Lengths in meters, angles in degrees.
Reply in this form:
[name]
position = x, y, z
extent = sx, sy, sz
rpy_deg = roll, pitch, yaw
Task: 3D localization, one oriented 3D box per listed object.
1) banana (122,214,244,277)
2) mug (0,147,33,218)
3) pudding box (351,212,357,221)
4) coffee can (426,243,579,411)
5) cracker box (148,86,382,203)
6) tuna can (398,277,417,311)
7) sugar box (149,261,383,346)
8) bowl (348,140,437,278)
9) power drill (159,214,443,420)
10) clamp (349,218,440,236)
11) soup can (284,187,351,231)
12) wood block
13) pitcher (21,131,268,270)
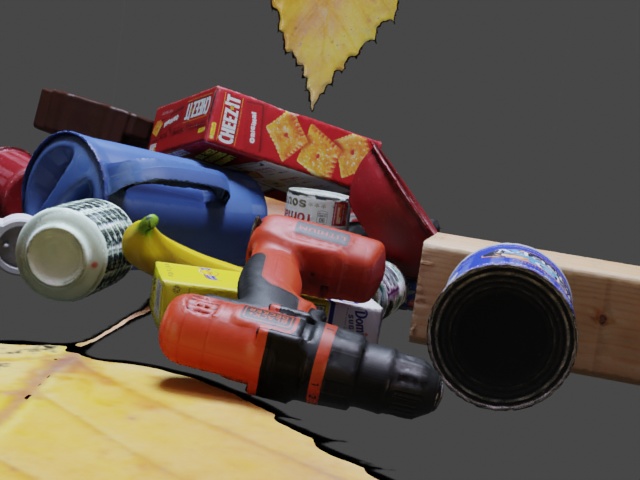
[banana]
position = -0.111, 0.024, 0.935
extent = 0.070, 0.037, 0.197
rpy_deg = 6, -15, 36
[mug]
position = -0.348, -0.047, 1.206
extent = 0.117, 0.093, 0.082
rpy_deg = -32, 34, -28
[pudding box]
position = 0.015, -0.029, 1.425
extent = 0.114, 0.090, 0.039
rpy_deg = 10, 5, 16
[coffee can]
position = 0.137, 0.060, 0.790
extent = 0.103, 0.103, 0.140
rpy_deg = 10, 7, 11
[cracker box]
position = -0.064, -0.102, 1.205
extent = 0.213, 0.072, 0.164
rpy_deg = 17, -12, -30
[tuna can]
position = 0.083, 0.048, 1.110
extent = 0.086, 0.034, 0.086
rpy_deg = 9, 8, -1
[sugar box]
position = -0.046, 0.054, 0.863
extent = 0.176, 0.048, 0.093
rpy_deg = 5, 8, -13
[bowl]
position = 0.076, -0.018, 1.059
extent = 0.055, 0.162, 0.162
rpy_deg = -34, 2, 8
[power drill]
position = -0.001, 0.050, 0.740
extent = 0.184, 0.057, 0.187
rpy_deg = 16, 22, 4
[clamp]
position = 0.010, -0.011, 1.215
extent = 0.209, 0.036, 0.165
rpy_deg = -13, 20, -41
[soup can]
position = -0.007, 0.001, 1.096
extent = 0.068, 0.102, 0.068
rpy_deg = 8, 7, -1
[wood block]
position = 0.189, 0.057, 0.921
extent = 0.206, 0.091, 0.090
rpy_deg = 10, 8, 13
[pitcher]
position = -0.162, -0.032, 1.076
extent = 0.149, 0.145, 0.242
rpy_deg = 34, 19, 37
